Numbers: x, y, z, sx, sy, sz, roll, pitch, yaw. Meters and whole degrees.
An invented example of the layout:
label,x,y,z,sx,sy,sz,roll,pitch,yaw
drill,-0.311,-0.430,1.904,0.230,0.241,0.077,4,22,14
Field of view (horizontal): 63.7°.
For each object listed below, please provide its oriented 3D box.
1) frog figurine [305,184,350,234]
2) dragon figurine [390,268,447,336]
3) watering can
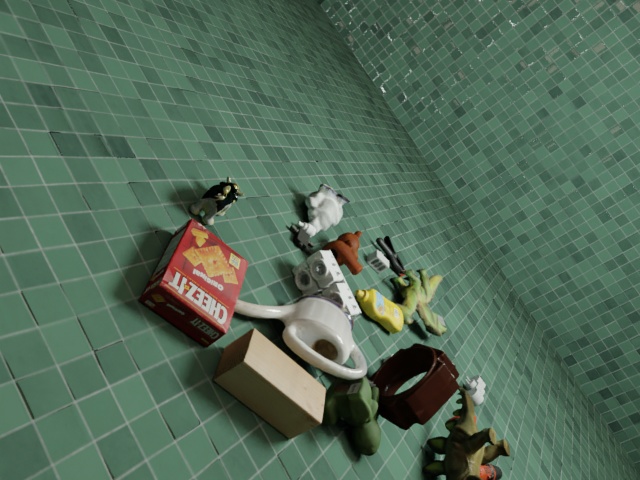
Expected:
label,x,y,z,sx,sy,sz,roll,pitch,yaw
frog figurine,0.005,-0.082,1.631,0.135,0.122,0.162,43,62,-38
dragon figurine,0.367,0.224,1.801,0.410,0.120,0.247,5,59,-45
watering can,-0.039,0.191,1.176,0.347,0.103,0.227,32,18,-2
